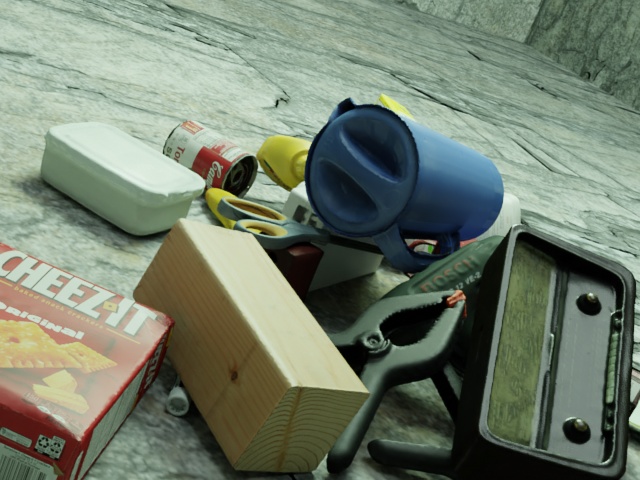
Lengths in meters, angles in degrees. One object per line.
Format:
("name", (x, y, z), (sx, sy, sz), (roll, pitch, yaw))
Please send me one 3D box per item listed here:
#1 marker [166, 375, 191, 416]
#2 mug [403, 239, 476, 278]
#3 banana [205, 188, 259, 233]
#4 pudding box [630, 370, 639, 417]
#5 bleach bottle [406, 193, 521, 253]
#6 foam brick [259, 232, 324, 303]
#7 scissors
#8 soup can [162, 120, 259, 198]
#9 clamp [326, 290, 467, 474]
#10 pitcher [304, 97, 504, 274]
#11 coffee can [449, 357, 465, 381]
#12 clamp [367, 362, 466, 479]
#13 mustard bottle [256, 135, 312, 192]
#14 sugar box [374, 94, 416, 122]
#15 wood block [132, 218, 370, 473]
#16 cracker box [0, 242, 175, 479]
("marker", (-0.111, 0.111, 0.909), (0.020, 0.020, 0.121), (21, 21, -6))
("mug", (0.154, 0.039, 1.271), (0.117, 0.082, 0.093), (26, 21, 8))
("banana", (-0.098, -0.013, 1.199), (0.069, 0.037, 0.198), (20, 21, -12))
("pudding box", (0.278, 0.154, 1.092), (0.090, 0.113, 0.039), (29, 63, 17))
("bleach bottle", (0.159, -0.018, 1.389), (0.250, 0.102, 0.068), (3, -1, -42))
("foam brick", (-0.041, 0.035, 1.086), (0.053, 0.078, 0.051), (33, 24, 29))
("scissors", (-0.007, 0.001, 1.066), (0.201, 0.016, 0.096), (19, 21, -7))
("soup can", (-0.136, -0.098, 1.323), (0.102, 0.068, 0.068), (32, 22, 23))
("clamp", (0.038, 0.099, 0.949), (0.209, 0.036, 0.165), (-33, 48, -24))
("pitcher", (0.105, -0.050, 1.140), (0.145, 0.149, 0.242), (23, 8, 34))
("coffee can", (0.198, 0.092, 1.156), (0.103, 0.103, 0.140), (33, 23, 24))
("clamp", (0.126, 0.190, 0.913), (0.171, 0.039, 0.120), (41, 61, 17))
("mustard bottle", (-0.024, -0.086, 1.266), (0.096, 0.058, 0.192), (36, -2, -8))
("sugar box", (0.054, -0.089, 1.343), (0.048, 0.176, 0.093), (26, 19, -24))
("wood block", (-0.063, 0.084, 0.879), (0.090, 0.091, 0.206), (13, 29, -44))
("cracker box", (-0.216, 0.089, 0.780), (0.164, 0.072, 0.213), (24, 20, 2))
